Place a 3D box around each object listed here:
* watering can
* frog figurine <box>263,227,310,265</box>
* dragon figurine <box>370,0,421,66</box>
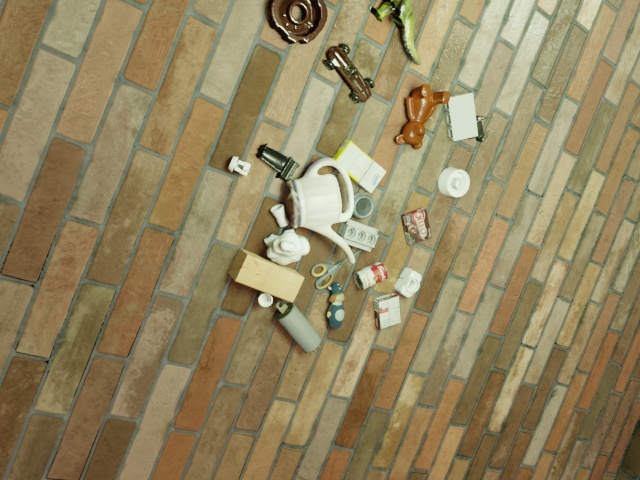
[{"bbox_3d":[0.005,-0.081,1.616,0.225,0.104,0.346,-8,95,-14],"label":"watering can"},{"bbox_3d":[-0.094,0.027,1.583,0.137,0.161,0.121,-2,103,-23],"label":"frog figurine"},{"bbox_3d":[0.270,-0.783,1.625,0.245,0.123,0.404,-52,125,-15],"label":"dragon figurine"}]
